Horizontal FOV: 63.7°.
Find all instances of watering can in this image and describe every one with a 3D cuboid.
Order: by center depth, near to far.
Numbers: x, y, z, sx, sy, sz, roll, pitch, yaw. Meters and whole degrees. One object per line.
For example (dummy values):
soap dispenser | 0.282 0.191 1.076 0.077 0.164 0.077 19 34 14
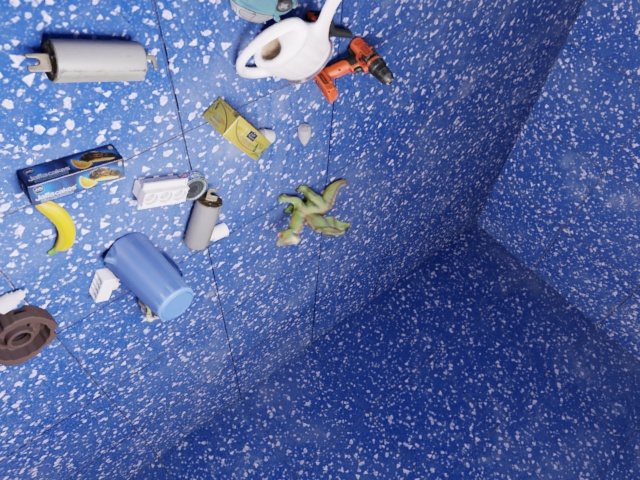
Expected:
watering can | -0.035 -0.468 1.202 0.344 0.105 0.225 -25 172 25

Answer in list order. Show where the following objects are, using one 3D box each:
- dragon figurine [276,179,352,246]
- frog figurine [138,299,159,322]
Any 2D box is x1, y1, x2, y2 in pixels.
dragon figurine | 0.005 -0.090 1.780 0.415 0.246 0.119 -26 144 -29
frog figurine | -0.500 0.180 1.623 0.138 0.122 0.160 -52 -169 -2
